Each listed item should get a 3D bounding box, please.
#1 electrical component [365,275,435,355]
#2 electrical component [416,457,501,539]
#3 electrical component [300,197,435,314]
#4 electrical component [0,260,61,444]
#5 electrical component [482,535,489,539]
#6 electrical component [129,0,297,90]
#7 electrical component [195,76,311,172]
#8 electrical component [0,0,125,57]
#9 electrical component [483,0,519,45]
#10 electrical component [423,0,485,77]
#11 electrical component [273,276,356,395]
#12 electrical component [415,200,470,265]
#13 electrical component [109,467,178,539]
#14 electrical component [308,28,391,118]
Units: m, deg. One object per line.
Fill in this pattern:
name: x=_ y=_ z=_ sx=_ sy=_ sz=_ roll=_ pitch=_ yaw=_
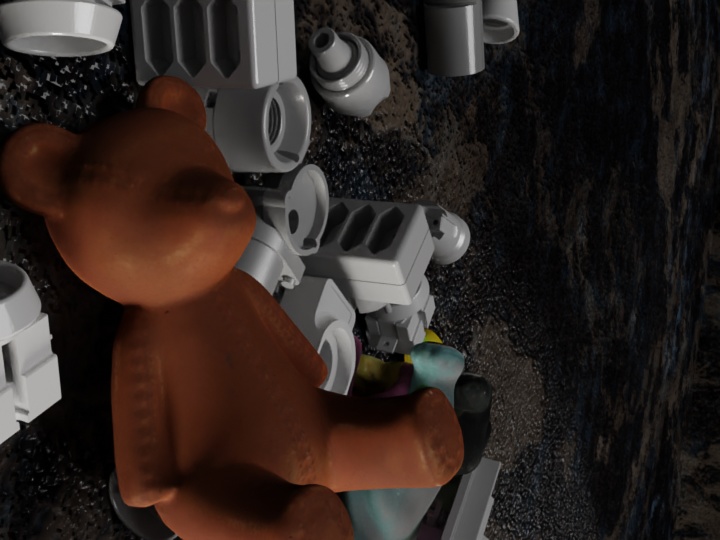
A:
electrical component: x=0.026 y=0.024 z=0.753 sx=0.055 sy=0.048 sz=0.066 roll=75 pitch=31 yaw=-52
electrical component: x=0.050 y=0.182 z=0.740 sx=0.121 sy=0.063 sz=0.078 roll=-62 pitch=161 yaw=-46
electrical component: x=0.000 y=0.000 z=0.643 sx=0.075 sy=0.083 sz=0.047 roll=69 pitch=36 yaw=-44
electrical component: x=-0.140 y=0.029 z=0.394 sx=0.066 sy=0.048 sz=0.055 roll=-43 pitch=141 yaw=-55
electrical component: x=0.058 y=0.236 z=0.816 sx=0.064 sy=0.099 sz=0.099 roll=-64 pitch=150 yaw=-48
electrical component: x=-0.059 y=-0.115 z=0.509 sx=0.077 sy=0.066 sz=0.047 roll=-33 pitch=125 yaw=-60
electrical component: x=-0.056 y=-0.076 z=0.546 sx=0.055 sy=0.047 sz=0.055 roll=6 pitch=90 yaw=-65
electrical component: x=-0.116 y=-0.113 z=0.412 sx=0.066 sy=0.048 sz=0.055 roll=-1 pitch=90 yaw=-65
electrical component: x=0.112 y=-0.225 z=0.884 sx=0.044 sy=0.044 sz=0.065 roll=43 pitch=53 yaw=-60
electrical component: x=0.069 y=-0.188 z=0.794 sx=0.043 sy=0.043 sz=0.081 roll=-44 pitch=135 yaw=-54
electrical component: x=-0.039 y=0.051 z=0.604 sx=0.050 sy=0.056 sz=0.089 roll=56 pitch=46 yaw=-54
electrical component: x=0.056 y=-0.029 z=0.813 sx=0.046 sy=0.040 sz=0.040 roll=32 pitch=67 yaw=-56
electrical component: x=-0.085 y=0.079 z=0.527 sx=0.077 sy=0.043 sz=0.079 roll=-37 pitch=129 yaw=-57
electrical component: x=-0.010 y=-0.121 z=0.641 sx=0.062 sy=0.043 sz=0.043 roll=41 pitch=59 yaw=-59
